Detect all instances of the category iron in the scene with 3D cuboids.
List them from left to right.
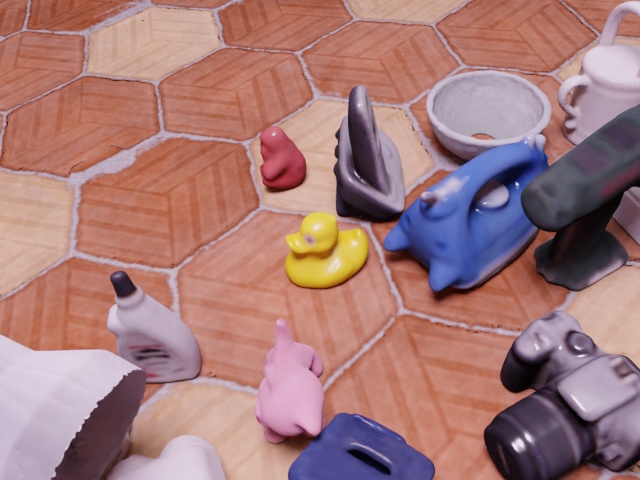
[{"bbox_3d":[0.199,-0.057,0.671,0.259,0.142,0.118,-33,54,-21],"label":"iron"}]

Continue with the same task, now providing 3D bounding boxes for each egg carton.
[{"bbox_3d":[-0.125,0.247,0.488,0.107,0.069,0.150,-20,50,-11],"label":"egg carton"}]

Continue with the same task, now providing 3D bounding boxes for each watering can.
[{"bbox_3d":[0.402,-0.223,0.760,0.173,0.194,0.100,-32,54,-20],"label":"watering can"}]

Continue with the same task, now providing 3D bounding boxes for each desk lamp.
[{"bbox_3d":[-0.238,0.152,0.484,0.202,0.214,0.118,16,53,18],"label":"desk lamp"}]

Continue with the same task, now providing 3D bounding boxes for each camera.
[{"bbox_3d":[0.212,0.148,0.520,0.137,0.101,0.142,-24,51,-14],"label":"camera"}]

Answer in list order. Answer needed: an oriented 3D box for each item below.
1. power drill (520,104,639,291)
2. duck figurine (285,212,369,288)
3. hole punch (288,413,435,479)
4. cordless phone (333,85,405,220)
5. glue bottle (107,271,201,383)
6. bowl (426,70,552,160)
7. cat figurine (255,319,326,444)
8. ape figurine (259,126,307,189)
[{"bbox_3d":[0.307,-0.049,0.609,0.230,0.209,0.075,-27,52,-17],"label":"power drill"},{"bbox_3d":[0.006,0.002,0.675,0.104,0.086,0.077,-17,50,-9],"label":"duck figurine"},{"bbox_3d":[0.036,0.204,0.495,0.108,0.091,0.101,23,55,23],"label":"hole punch"},{"bbox_3d":[0.061,-0.129,0.717,0.094,0.185,0.147,-4,49,3],"label":"cordless phone"},{"bbox_3d":[-0.172,0.085,0.562,0.078,0.173,0.037,-8,49,-1],"label":"glue bottle"},{"bbox_3d":[0.230,-0.161,0.802,0.167,0.075,0.167,-3,49,3],"label":"bowl"},{"bbox_3d":[-0.029,0.136,0.542,0.067,0.118,0.127,-8,49,-1],"label":"cat figurine"},{"bbox_3d":[-0.058,-0.117,0.779,0.076,0.092,0.078,13,52,16],"label":"ape figurine"}]
